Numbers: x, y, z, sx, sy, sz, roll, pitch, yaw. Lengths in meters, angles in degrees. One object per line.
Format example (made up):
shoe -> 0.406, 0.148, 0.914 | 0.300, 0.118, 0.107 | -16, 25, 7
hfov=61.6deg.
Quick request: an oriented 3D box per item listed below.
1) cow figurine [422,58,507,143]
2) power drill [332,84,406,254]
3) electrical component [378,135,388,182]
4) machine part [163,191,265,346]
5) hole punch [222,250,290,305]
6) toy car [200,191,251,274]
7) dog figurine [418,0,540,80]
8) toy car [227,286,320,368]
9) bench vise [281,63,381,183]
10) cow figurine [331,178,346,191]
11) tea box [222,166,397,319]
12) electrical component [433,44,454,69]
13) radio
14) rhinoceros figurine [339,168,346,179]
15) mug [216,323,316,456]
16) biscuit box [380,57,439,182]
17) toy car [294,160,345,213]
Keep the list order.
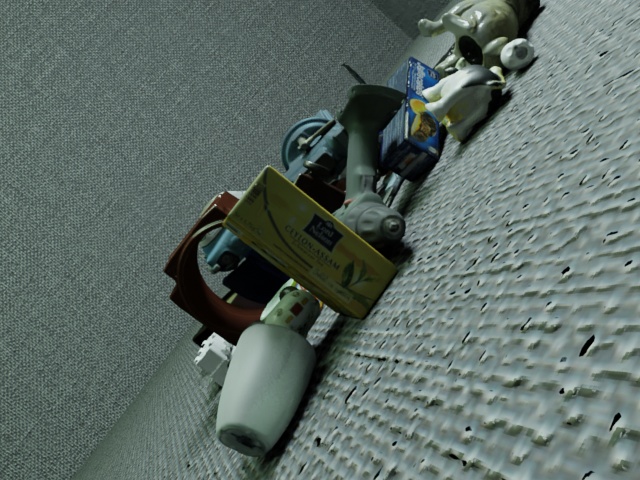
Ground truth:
cow figurine -> 0.190, -0.197, 0.705 | 0.098, 0.068, 0.167 | -41, 15, 24
power drill -> 0.061, -0.078, 0.655 | 0.232, 0.086, 0.207 | 138, 133, -75
electrical component -> 0.108, -0.136, 0.899 | 0.102, 0.078, 0.045 | -43, 46, 21
machine part -> -0.108, 0.044, 0.792 | 0.201, 0.201, 0.087 | -48, 11, 16
hole punch -> -0.091, 0.060, 0.918 | 0.142, 0.116, 0.092 | -39, 8, 42
toy car -> -0.147, -0.026, 0.885 | 0.161, 0.103, 0.109 | -48, 12, -7
dog figurine -> 0.267, -0.320, 0.780 | 0.190, 0.121, 0.173 | -35, 41, -6
toy car -> -0.056, 0.120, 0.629 | 0.073, 0.056, 0.201 | -46, -8, -37
bench vise -> 0.015, -0.181, 0.920 | 0.223, 0.129, 0.241 | -55, 22, 17
cow figurine -> -0.005, -0.026, 0.956 | 0.195, 0.085, 0.127 | -47, 7, 8
tea box -> -0.015, 0.006, 0.566 | 0.068, 0.169, 0.098 | -54, 10, -11
electrical component -> 0.245, -0.306, 0.923 | 0.134, 0.058, 0.115 | -51, 6, -8
radio -> -0.179, 0.156, 1.129 | 0.229, 0.073, 0.131 | -42, 12, 49
rhinoceros figurine -> 0.030, -0.134, 1.148 | 0.073, 0.112, 0.190 | -45, 18, 51
mug -> -0.063, 0.151, 0.517 | 0.109, 0.081, 0.107 | -44, 16, 39
biscuit box -> 0.134, -0.182, 0.787 | 0.063, 0.059, 0.203 | -44, 28, 46
toy car -> 0.007, -0.057, 0.801 | 0.202, 0.053, 0.089 | 17, -78, -58
